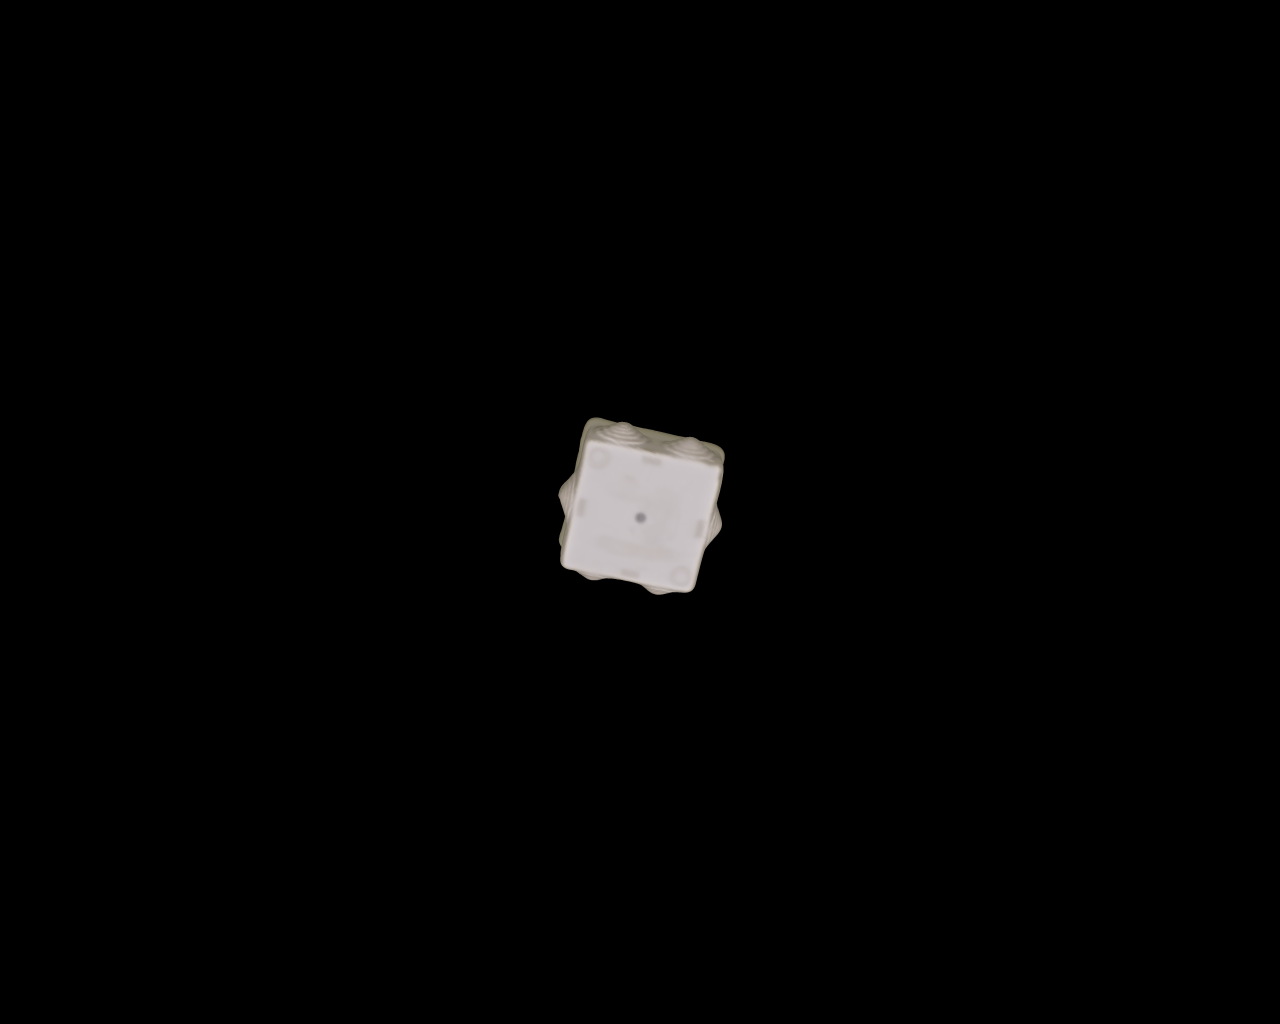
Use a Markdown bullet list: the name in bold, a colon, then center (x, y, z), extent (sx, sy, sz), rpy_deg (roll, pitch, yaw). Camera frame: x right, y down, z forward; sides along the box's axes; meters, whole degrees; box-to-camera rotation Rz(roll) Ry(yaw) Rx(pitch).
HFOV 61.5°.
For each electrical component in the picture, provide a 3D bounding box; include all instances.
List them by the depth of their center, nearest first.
- **electrical component**: center (0.001, -0.003, 0.650), extent (0.100, 0.099, 0.048), rpy_deg (13, 16, -4)
